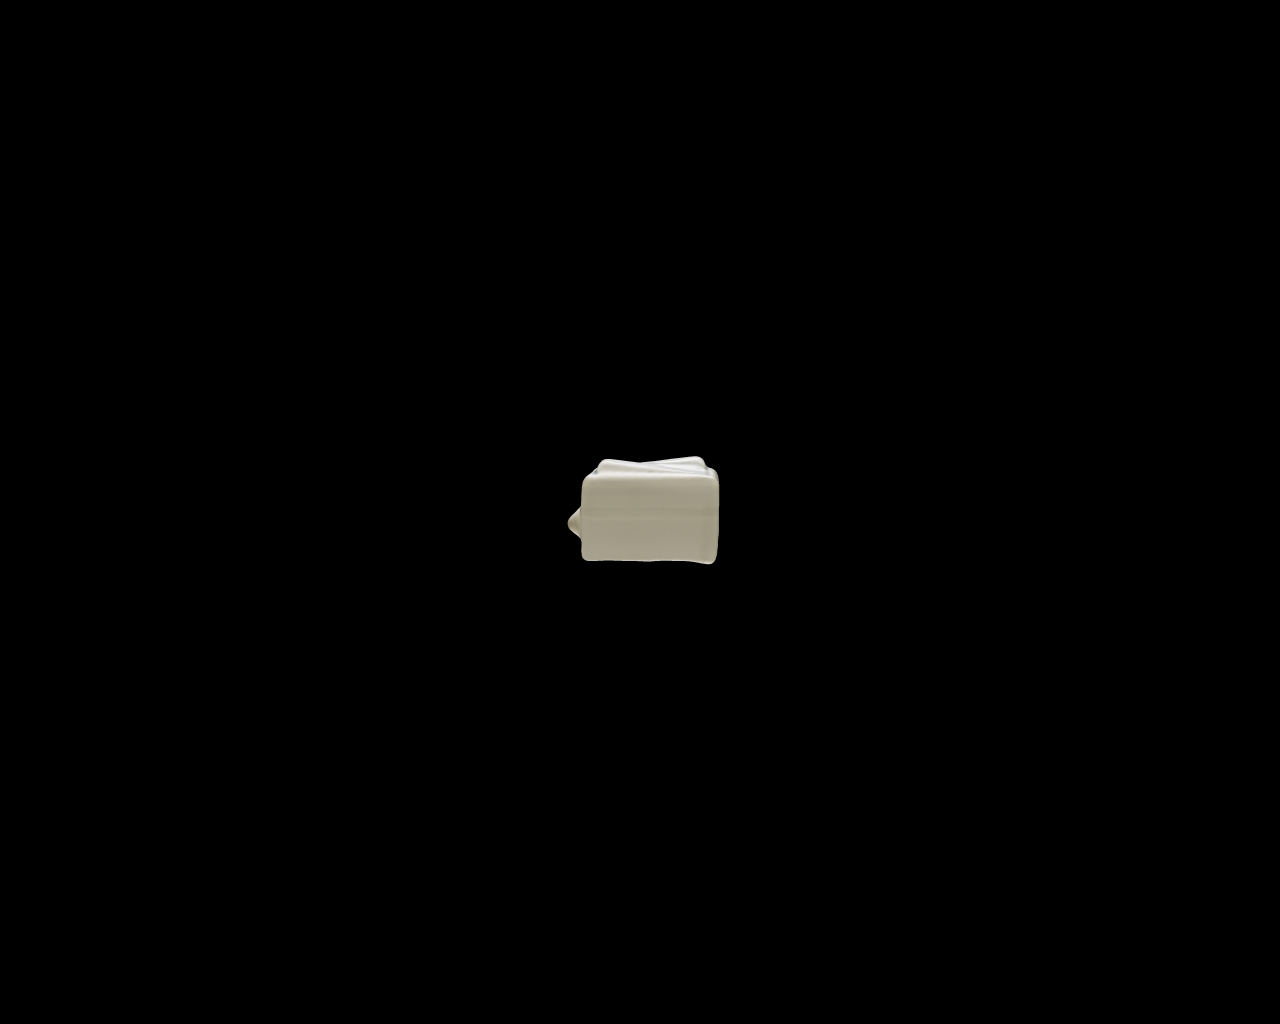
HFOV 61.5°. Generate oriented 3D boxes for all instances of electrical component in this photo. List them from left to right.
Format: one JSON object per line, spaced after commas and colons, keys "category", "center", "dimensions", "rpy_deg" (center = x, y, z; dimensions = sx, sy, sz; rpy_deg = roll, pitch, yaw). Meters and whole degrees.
{"category": "electrical component", "center": [0.001, -0.003, 0.650], "dimensions": [0.096, 0.061, 0.062], "rpy_deg": [1, 8, 5]}
